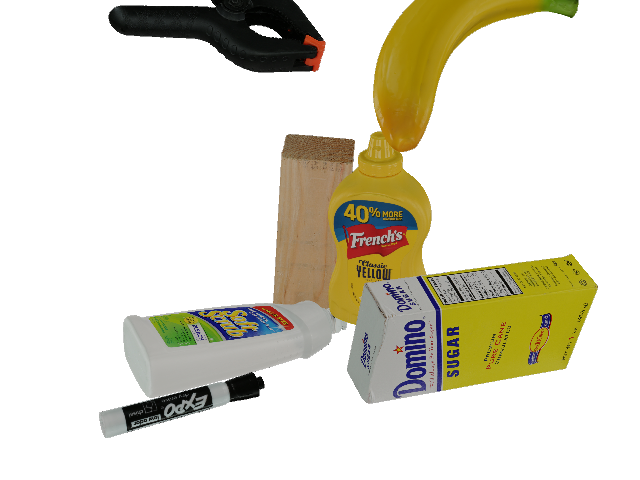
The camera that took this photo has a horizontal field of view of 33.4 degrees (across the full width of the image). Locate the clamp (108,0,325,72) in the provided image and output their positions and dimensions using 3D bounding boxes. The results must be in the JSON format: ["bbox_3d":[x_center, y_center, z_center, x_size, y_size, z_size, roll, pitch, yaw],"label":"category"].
[{"bbox_3d":[-0.074,-0.193,0.874,0.171,0.120,0.039,19,-26,-5],"label":"clamp"}]

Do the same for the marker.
[{"bbox_3d":[-0.098,0.117,0.767,0.121,0.020,0.020,-13,4,-20],"label":"marker"}]

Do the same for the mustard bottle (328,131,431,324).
[{"bbox_3d":[0.056,-0.011,1.005,0.096,0.192,0.058,7,29,15],"label":"mustard bottle"}]

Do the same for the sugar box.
[{"bbox_3d":[0.113,0.067,0.803,0.176,0.093,0.048,-9,42,-21],"label":"sugar box"}]

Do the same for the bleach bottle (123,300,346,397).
[{"bbox_3d":[-0.091,0.109,1.224,0.250,0.068,0.103,-11,33,-24],"label":"bleach bottle"}]

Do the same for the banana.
[{"bbox_3d":[0.079,-0.119,0.620,0.070,0.037,0.197,32,51,23],"label":"banana"}]

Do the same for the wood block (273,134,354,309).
[{"bbox_3d":[-0.009,-0.023,1.370,0.090,0.206,0.091,5,25,1],"label":"wood block"}]
